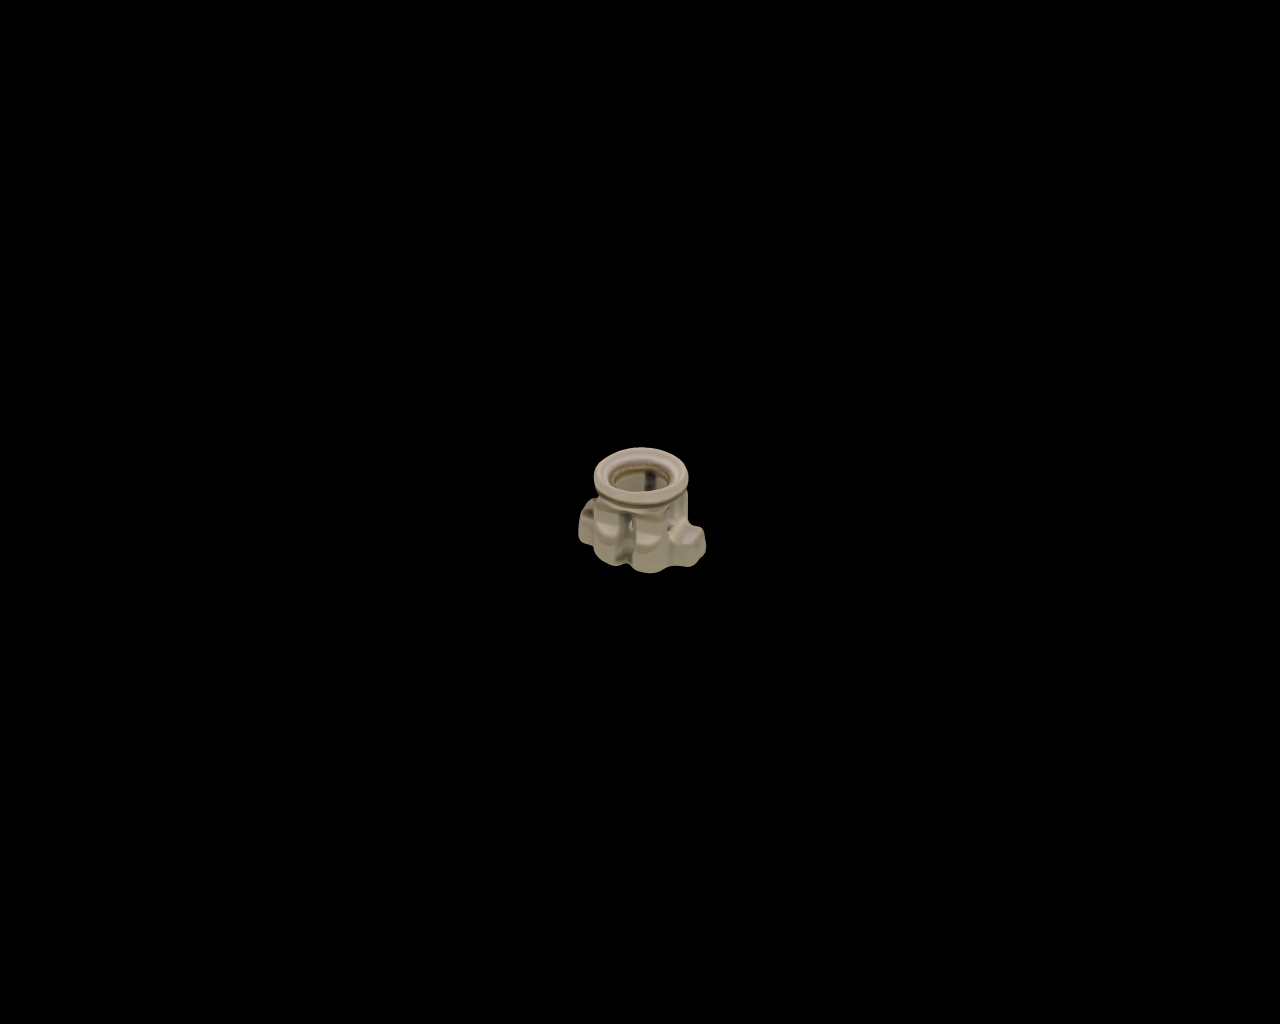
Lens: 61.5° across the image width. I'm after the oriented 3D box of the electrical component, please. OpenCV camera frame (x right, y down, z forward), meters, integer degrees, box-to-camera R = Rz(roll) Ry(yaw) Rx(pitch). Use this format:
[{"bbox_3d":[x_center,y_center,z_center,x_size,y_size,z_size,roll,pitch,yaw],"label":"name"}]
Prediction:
[{"bbox_3d":[0.001,-0.003,0.650,0.078,0.056,0.058,14,36,20],"label":"electrical component"}]
